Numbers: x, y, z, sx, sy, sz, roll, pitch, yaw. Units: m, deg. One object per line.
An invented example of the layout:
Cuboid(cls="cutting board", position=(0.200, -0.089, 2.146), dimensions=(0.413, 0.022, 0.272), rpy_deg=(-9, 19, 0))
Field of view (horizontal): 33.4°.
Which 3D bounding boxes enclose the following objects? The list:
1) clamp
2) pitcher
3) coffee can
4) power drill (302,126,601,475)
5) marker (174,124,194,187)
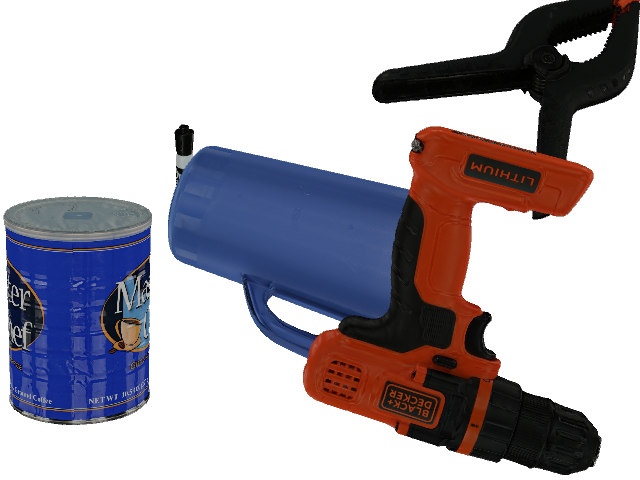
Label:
Cuboid(cls="clamp", position=(0.166, -0.111, 0.770), dimensions=(0.209, 0.165, 0.036), rpy_deg=(-32, -29, -18))
Cuboid(cls="pitcher", position=(-0.007, 0.008, 0.915), dimensions=(0.243, 0.145, 0.149), rpy_deg=(16, 19, 12))
Cuboid(cls="coffee can", position=(-0.174, 0.048, 0.771), dimensions=(0.103, 0.140, 0.103), rpy_deg=(3, 15, -1))
Cuboid(cls="power drill", position=(0.098, 0.037, 0.635), dimensions=(0.184, 0.188, 0.057), rpy_deg=(17, 9, 2))
Cuboid(cls="marker", position=(-0.134, -0.058, 1.059), dimensions=(0.020, 0.121, 0.020), rpy_deg=(2, 29, -1))
